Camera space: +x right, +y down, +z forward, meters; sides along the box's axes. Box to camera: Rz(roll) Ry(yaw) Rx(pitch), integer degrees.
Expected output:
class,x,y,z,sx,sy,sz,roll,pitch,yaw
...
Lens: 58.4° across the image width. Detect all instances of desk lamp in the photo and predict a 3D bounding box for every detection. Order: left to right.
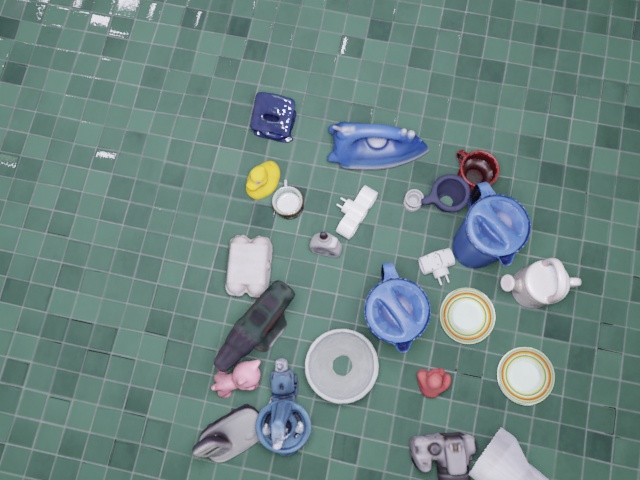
class,x,y,z,sx,sy,sz,roll,pitch,yaw
desk lamp,0.405,0.490,1.196,0.203,0.213,0.118,37,82,9

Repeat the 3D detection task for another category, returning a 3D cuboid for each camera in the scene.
class,x,y,z,sx,sy,sz,roll,pitch,yaw
camera,0.276,0.498,1.256,0.143,0.101,0.137,-5,78,1

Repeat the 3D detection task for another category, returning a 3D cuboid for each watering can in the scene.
class,x,y,z,sx,sy,sz,roll,pitch,yaw
watering can,0.497,0.098,1.284,0.173,0.194,0.101,-23,78,-3

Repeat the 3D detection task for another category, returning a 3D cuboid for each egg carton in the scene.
class,x,y,z,sx,sy,sz,roll,pitch,yaw
egg carton,-0.169,0.063,1.377,0.107,0.069,0.150,2,78,2

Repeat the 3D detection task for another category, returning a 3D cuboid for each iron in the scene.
class,x,y,z,sx,sy,sz,roll,pitch,yaw
iron,0.146,-0.247,1.394,0.258,0.141,0.119,0,78,2

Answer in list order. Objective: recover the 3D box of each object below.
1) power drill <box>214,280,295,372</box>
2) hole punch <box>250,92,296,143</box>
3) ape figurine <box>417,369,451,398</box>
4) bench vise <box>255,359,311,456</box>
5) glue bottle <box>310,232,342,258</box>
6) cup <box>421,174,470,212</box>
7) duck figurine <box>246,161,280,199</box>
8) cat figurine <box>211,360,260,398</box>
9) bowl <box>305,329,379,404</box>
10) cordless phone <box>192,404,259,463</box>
class,x,y,z,sx,sy,sz,roll,pitch,yaw
power drill,-0.138,0.198,1.277,0.075,0.208,0.230,35,82,9
hole punch,-0.115,-0.308,1.441,0.108,0.091,0.101,13,79,5
ape figurine,0.258,0.321,1.298,0.077,0.092,0.076,28,81,8
bench vise,-0.094,0.369,1.234,0.121,0.220,0.207,-21,78,-2
glue bottle,0.012,0.005,1.330,0.078,0.173,0.037,14,79,5
cup,0.296,-0.099,1.382,0.118,0.095,0.091,-18,78,-2
duck figurine,-0.144,-0.156,1.413,0.077,0.086,0.104,37,82,9
cat figurine,-0.186,0.316,1.300,0.128,0.118,0.067,-19,78,-2
bowl,0.050,0.290,1.320,0.167,0.075,0.167,0,78,2
cordless phone,-0.197,0.426,1.243,0.147,0.185,0.094,-34,79,-5
